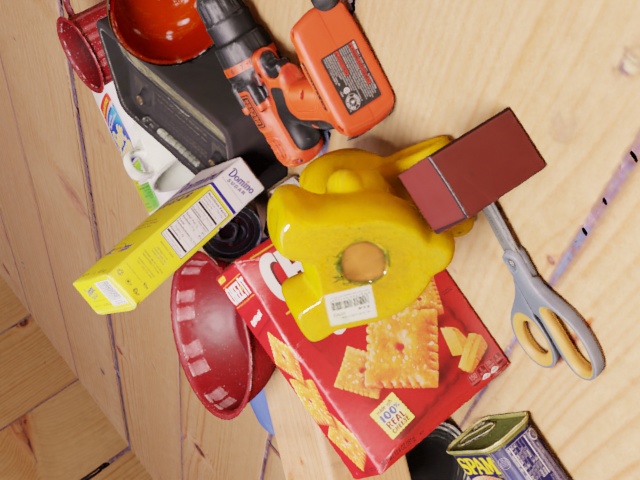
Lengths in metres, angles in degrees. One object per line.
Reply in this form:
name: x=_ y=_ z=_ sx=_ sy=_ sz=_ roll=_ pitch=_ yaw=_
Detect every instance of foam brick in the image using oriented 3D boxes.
foam brick: x=0.106 y=-0.048 z=0.745 sx=0.051 sy=0.078 sz=0.053 roll=58 pitch=156 yaw=1

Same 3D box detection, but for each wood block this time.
wood block: x=0.008 y=0.155 z=1.027 sx=0.090 sy=0.090 sz=0.206 roll=-19 pitch=84 yaw=58

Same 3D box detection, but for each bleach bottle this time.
bleach bottle: x=-0.228 y=-0.139 z=1.318 sx=0.251 sy=0.068 sz=0.103 roll=62 pitch=157 yaw=-7

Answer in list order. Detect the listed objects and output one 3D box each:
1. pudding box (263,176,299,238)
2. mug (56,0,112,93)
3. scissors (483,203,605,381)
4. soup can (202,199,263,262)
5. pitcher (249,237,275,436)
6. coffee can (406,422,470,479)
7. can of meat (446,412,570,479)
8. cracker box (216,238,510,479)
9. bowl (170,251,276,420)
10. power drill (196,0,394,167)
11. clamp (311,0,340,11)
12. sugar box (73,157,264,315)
pudding box: x=-0.007 y=0.001 z=1.087 sx=0.113 sy=0.039 sz=0.090 roll=49 pitch=156 yaw=17
mug: x=-0.239 y=-0.233 z=1.187 sx=0.117 sy=0.081 sz=0.093 roll=62 pitch=157 yaw=-13
scissors: x=0.150 y=0.027 z=0.837 sx=0.202 sy=0.016 sz=0.096 roll=55 pitch=157 yaw=5
soup can: x=-0.102 y=-0.029 z=1.156 sx=0.102 sy=0.068 sz=0.068 roll=-113 pitch=2 yaw=-61
pitcher: x=-0.038 y=0.127 z=1.210 sx=0.243 sy=0.145 sz=0.149 roll=76 pitch=-168 yaw=-47
coffee can: x=0.079 y=0.229 z=1.135 sx=0.141 sy=0.102 sz=0.103 roll=6 pitch=126 yaw=62
can of meat: x=0.175 y=0.209 z=0.978 sx=0.084 sy=0.057 sz=0.102 roll=55 pitch=157 yaw=-1
cracker box: x=0.040 y=0.071 z=0.925 sx=0.214 sy=0.164 sz=0.072 roll=55 pitch=154 yaw=2
bowl: x=-0.083 y=0.085 z=1.007 sx=0.162 sy=0.055 sz=0.162 roll=25 pitch=120 yaw=53
power drill: x=-0.026 y=-0.149 z=0.904 sx=0.184 sy=0.057 sz=0.188 roll=58 pitch=161 yaw=-16
clamp: x=-0.018 y=-0.252 z=0.772 sx=0.120 sy=0.039 sz=0.171 roll=46 pitch=155 yaw=22
sugar box: x=-0.140 y=-0.005 z=0.992 sx=0.048 sy=0.176 sz=0.094 roll=51 pitch=151 yaw=-17
